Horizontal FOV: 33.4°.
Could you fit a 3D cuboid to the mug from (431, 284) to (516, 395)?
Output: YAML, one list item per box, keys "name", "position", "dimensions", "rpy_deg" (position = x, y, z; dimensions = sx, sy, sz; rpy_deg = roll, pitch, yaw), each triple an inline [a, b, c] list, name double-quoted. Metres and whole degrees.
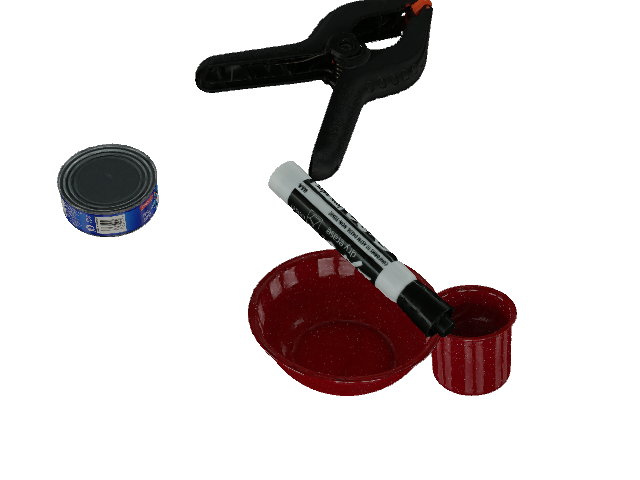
- name: "mug"
  position: [0.160, 0.099, 1.108]
  dimensions: [0.093, 0.081, 0.117]
  rpy_deg: [11, 36, 24]

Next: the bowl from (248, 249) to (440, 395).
- name: "bowl"
  position: [0.021, 0.077, 0.892]
  dimensions: [0.162, 0.055, 0.162]
  rpy_deg: [1, 39, -1]

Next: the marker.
- name: "marker"
  position: [0.020, 0.004, 0.524]
  dimensions: [0.121, 0.020, 0.020]
  rpy_deg: [43, 20, 23]

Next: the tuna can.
- name: "tuna can"
  position: [-0.185, -0.044, 0.935]
  dimensions: [0.086, 0.086, 0.034]
  rpy_deg: [0, -42, -3]

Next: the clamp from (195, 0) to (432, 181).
- name: "clamp"
  position: [0.018, -0.106, 0.699]
  dimensions: [0.171, 0.120, 0.039]
  rpy_deg: [-29, -24, -20]
